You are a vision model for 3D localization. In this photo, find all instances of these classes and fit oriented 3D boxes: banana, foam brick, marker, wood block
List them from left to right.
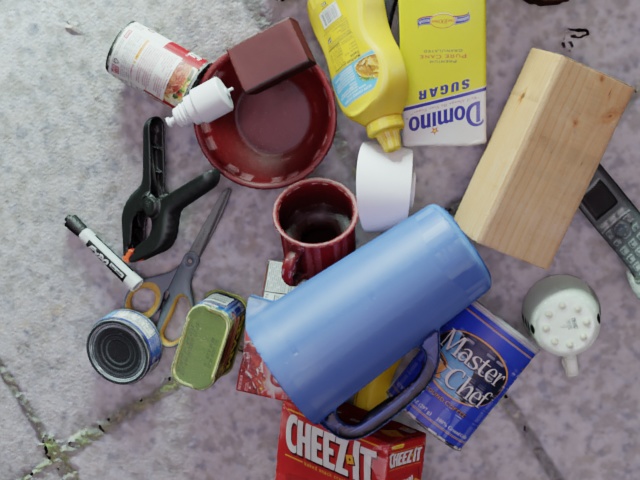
[{"bbox_3d":[-0.255,0.013,1.248,0.121,0.020,0.020,43,101,10],"label":"marker"},{"bbox_3d":[-0.051,-0.193,1.124,0.078,0.053,0.051,-25,92,10],"label":"foam brick"},{"bbox_3d":[0.074,0.172,1.220,0.069,0.037,0.198,3,100,-14],"label":"banana"},{"bbox_3d":[0.230,-0.086,1.121,0.090,0.091,0.206,21,101,-14],"label":"wood block"}]

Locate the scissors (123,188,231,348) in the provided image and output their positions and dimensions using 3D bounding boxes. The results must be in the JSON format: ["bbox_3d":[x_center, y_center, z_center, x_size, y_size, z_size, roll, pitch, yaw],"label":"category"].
[{"bbox_3d":[-0.171,0.026,1.247,0.096,0.016,0.202,15,99,7],"label":"scissors"}]

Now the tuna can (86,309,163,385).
[{"bbox_3d":[-0.230,0.126,1.250,0.086,0.033,0.086,6,108,17],"label":"tuna can"}]

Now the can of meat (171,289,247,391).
[{"bbox_3d":[-0.126,0.114,1.217,0.057,0.084,0.102,18,99,6],"label":"can of meat"}]

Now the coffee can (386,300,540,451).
[{"bbox_3d":[0.155,0.142,1.157,0.103,0.103,0.140,38,93,2],"label":"coffee can"}]

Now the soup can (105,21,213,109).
[{"bbox_3d":[-0.180,-0.192,1.194,0.102,0.068,0.068,30,101,5],"label":"soup can"}]

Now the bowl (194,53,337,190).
[{"bbox_3d":[-0.057,-0.138,1.188,0.162,0.055,0.162,1,97,9],"label":"bowl"}]

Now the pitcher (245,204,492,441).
[{"bbox_3d":[0.058,0.081,1.103,0.243,0.145,0.149,-35,128,2],"label":"pitcher"}]

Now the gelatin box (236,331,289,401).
[{"bbox_3d":[-0.053,0.137,1.235,0.073,0.030,0.089,11,99,8],"label":"gelatin box"}]

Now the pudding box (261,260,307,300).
[{"bbox_3d":[-0.011,0.075,1.202,0.113,0.039,0.090,8,75,9],"label":"pudding box"}]

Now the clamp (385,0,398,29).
[{"bbox_3d":[0.093,-0.327,1.150,0.165,0.036,0.210,-30,95,11],"label":"clamp"}]

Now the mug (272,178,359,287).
[{"bbox_3d":[-0.008,0.001,1.163,0.093,0.081,0.117,20,59,17],"label":"mug"}]

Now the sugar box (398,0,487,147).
[{"bbox_3d":[0.132,-0.189,1.140,0.093,0.048,0.176,-1,107,8],"label":"sugar box"}]

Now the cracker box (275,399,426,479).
[{"bbox_3d":[0.024,0.297,1.185,0.164,0.071,0.214,14,102,42],"label":"cracker box"}]

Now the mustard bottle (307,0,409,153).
[{"bbox_3d":[0.048,-0.184,1.132,0.096,0.058,0.191,-28,76,51],"label":"mustard bottle"}]

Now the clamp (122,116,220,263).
[{"bbox_3d":[-0.175,-0.040,1.207,0.120,0.039,0.172,36,118,35],"label":"clamp"}]
